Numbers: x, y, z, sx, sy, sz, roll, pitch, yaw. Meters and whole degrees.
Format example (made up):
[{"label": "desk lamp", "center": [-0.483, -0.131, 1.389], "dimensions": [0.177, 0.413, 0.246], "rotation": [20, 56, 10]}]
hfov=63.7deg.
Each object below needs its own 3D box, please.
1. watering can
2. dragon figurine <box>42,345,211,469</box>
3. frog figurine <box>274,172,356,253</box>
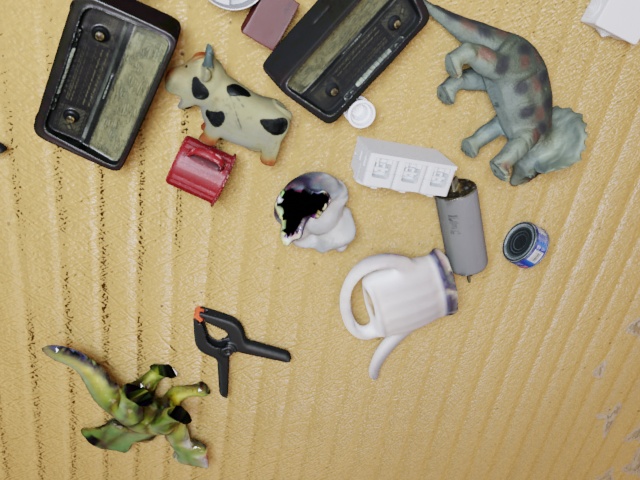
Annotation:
[{"label": "watering can", "center": [0.157, 0.140, 0.995], "dimensions": [0.224, 0.106, 0.339], "rotation": [-19, 132, -2]}, {"label": "dragon figurine", "center": [-0.371, 0.340, 0.985], "dimensions": [0.407, 0.125, 0.239], "rotation": [33, 114, -23]}, {"label": "frog figurine", "center": [0.003, -0.044, 0.882], "dimensions": [0.159, 0.124, 0.136], "rotation": [12, 110, -57]}]
